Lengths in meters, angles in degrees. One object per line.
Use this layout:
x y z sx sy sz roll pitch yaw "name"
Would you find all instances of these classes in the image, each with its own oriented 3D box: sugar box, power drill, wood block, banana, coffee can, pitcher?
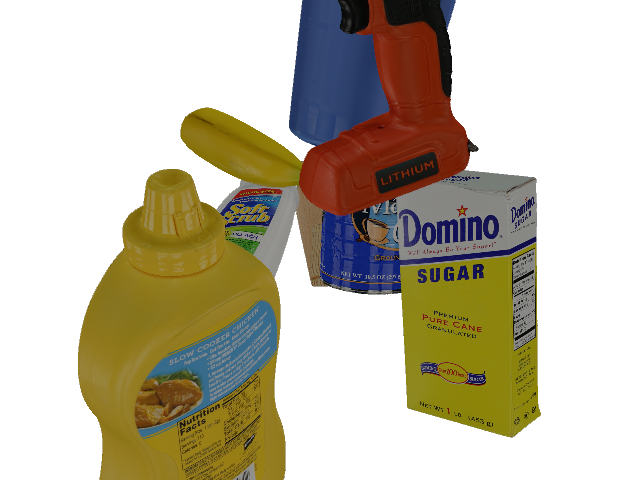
0.102 0.041 0.744 0.094 0.176 0.048 9 23 40 "sugar box"
0.020 -0.111 0.596 0.184 0.188 0.057 -19 36 -22 "power drill"
0.022 -0.028 1.413 0.090 0.090 0.206 -2 27 -7 "wood block"
-0.066 -0.067 0.778 0.069 0.037 0.198 37 -3 -34 "banana"
0.052 -0.029 1.047 0.103 0.140 0.103 2 14 -1 "coffee can"
0.047 -0.205 0.992 0.145 0.243 0.149 11 16 2 "pitcher"

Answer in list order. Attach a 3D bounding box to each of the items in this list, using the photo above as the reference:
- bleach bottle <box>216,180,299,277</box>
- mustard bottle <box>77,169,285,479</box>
-0.086 -0.015 1.215 0.102 0.068 0.250 3 35 9 "bleach bottle"
-0.059 0.056 0.466 0.096 0.192 0.058 -29 44 -36 "mustard bottle"
